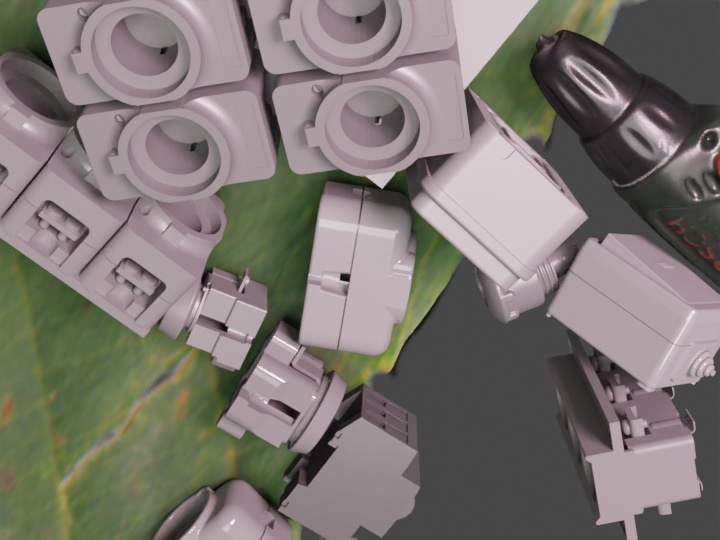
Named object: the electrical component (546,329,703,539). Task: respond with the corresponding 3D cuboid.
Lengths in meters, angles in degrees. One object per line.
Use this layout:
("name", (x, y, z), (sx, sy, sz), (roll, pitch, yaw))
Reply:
("electrical component", (0.155, 0.092, 0.637), (0.063, 0.121, 0.078), (-12, 110, 4))

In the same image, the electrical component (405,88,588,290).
("electrical component", (0.070, -0.046, 0.591), (0.078, 0.113, 0.057), (41, 104, -13))

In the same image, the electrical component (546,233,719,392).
("electrical component", (0.169, 0.024, 0.618), (0.062, 0.096, 0.061), (1, 121, -47))

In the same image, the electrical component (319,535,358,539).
("electrical component", (-0.004, 0.205, 0.729), (0.055, 0.045, 0.045), (21, 111, -6))

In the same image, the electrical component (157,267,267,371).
("electrical component", (-0.091, 0.026, 0.661), (0.055, 0.048, 0.066), (22, 111, -14))

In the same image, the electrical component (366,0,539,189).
("electrical component", (0.025, -0.135, 0.585), (0.089, 0.061, 0.150), (36, 108, -12))

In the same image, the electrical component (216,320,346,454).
("electrical component", (-0.046, 0.079, 0.674), (0.057, 0.058, 0.078), (31, 109, -7))

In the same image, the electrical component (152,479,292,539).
("electrical component", (-0.101, 0.188, 0.720), (0.095, 0.053, 0.059), (-38, 105, 15))

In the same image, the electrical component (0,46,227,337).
("electrical component", (-0.154, -0.047, 0.600), (0.150, 0.089, 0.062), (38, 116, -18))

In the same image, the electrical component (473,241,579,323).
("electrical component", (0.102, 0.001, 0.646), (0.062, 0.048, 0.048), (-21, 110, 0))

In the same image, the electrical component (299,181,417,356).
("electrical component", (0.000, 0.000, 0.643), (0.059, 0.053, 0.095), (9, 111, -1))

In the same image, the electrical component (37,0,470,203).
("electrical component", (-0.046, -0.100, 0.520), (0.186, 0.060, 0.105), (-8, 126, 7))
